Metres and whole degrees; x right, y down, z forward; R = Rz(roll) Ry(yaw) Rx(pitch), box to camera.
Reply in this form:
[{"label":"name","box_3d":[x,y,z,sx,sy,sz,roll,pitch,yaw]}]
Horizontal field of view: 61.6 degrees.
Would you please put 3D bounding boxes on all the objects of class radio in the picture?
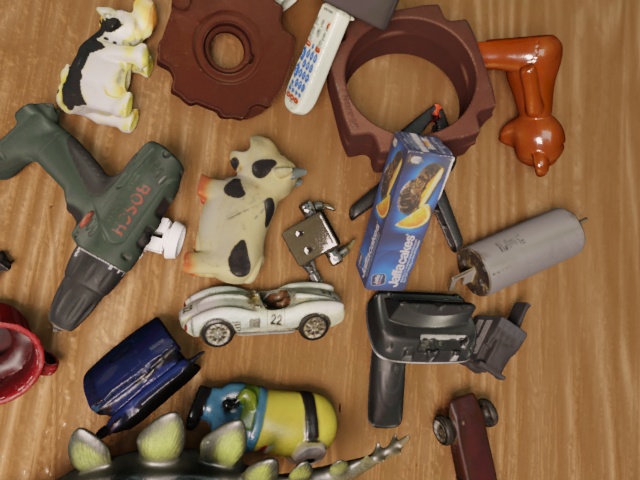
[{"label":"radio","box_3d":[0.044,-0.362,0.694,0.131,0.073,0.230,21,37,-10]}]

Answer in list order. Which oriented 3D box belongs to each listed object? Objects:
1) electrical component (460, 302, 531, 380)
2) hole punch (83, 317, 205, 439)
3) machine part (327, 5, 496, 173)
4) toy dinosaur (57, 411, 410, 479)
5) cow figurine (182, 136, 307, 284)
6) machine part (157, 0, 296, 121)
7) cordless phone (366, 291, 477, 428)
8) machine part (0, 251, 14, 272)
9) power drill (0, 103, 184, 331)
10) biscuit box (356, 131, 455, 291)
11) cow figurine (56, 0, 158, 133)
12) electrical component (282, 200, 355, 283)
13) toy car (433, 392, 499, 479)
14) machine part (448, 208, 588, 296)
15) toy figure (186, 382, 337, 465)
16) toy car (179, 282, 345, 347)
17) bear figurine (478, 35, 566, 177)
[{"label":"electrical component","box_3d":[0.245,0.129,0.743,0.048,0.075,0.119,33,80,-9]},{"label":"hole punch","box_3d":[-0.205,0.148,0.608,0.142,0.115,0.092,-37,85,-16]},{"label":"machine part","box_3d":[0.116,-0.201,0.727,0.201,0.087,0.201,-13,77,-4]},{"label":"toy dinosaur","box_3d":[-0.143,0.265,0.553,0.471,0.198,0.105,-5,44,-14]},{"label":"cow figurine","box_3d":[-0.091,-0.040,0.675,0.127,0.085,0.195,12,77,-7]},{"label":"machine part","box_3d":[-0.118,-0.240,0.683,0.179,0.056,0.179,-3,104,-14]},{"label":"cordless phone","box_3d":[0.133,0.163,0.718,0.147,0.089,0.184,4,93,-15]},{"label":"machine part","box_3d":[-0.416,0.058,0.602,0.139,0.039,0.084,-41,89,-14]},{"label":"power drill","box_3d":[-0.284,-0.043,0.606,0.207,0.086,0.232,36,79,10]},{"label":"biscuit box","box_3d":[0.101,-0.030,0.677,0.059,0.063,0.202,5,122,-14]},{"label":"cow figurine","box_3d":[-0.260,-0.226,0.667,0.098,0.068,0.167,12,79,-7]},{"label":"electrical component","box_3d":[-0.003,-0.003,0.715,0.078,0.045,0.102,-35,90,12]},{"label":"toy car","box_3d":[0.206,0.305,0.721,0.089,0.053,0.202,-14,90,-20]},{"label":"machine part","box_3d":[0.287,0.016,0.767,0.243,0.079,0.079,-20,88,-16]},{"label":"toy figure","box_3d":[-0.066,0.215,0.649,0.180,0.082,0.089,19,80,-9]},{"label":"toy car","box_3d":[-0.070,0.087,0.662,0.202,0.074,0.056,-1,111,-15]},{"label":"bear figurine","box_3d":[0.296,-0.197,0.794,0.120,0.132,0.195,-36,127,-49]}]
